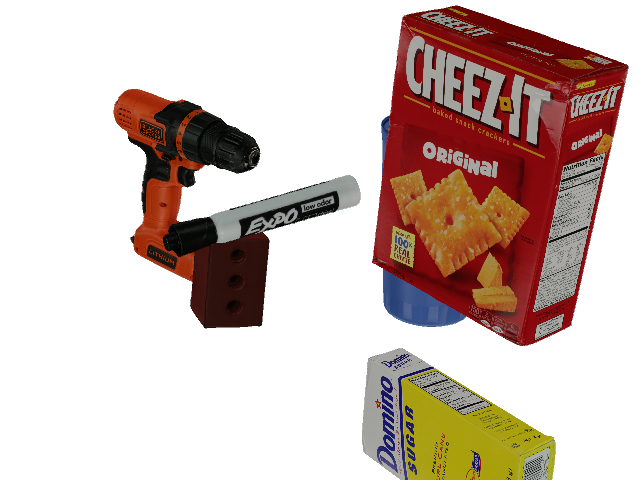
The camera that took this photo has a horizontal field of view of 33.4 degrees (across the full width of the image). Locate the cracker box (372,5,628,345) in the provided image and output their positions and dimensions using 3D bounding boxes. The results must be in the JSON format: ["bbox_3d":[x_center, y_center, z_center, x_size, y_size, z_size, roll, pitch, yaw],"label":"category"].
[{"bbox_3d":[0.125,-0.050,0.807,0.071,0.214,0.164,-19,36,-37],"label":"cracker box"}]

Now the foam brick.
[{"bbox_3d":[-0.077,0.028,0.896,0.053,0.078,0.051,-1,16,-20],"label":"foam brick"}]

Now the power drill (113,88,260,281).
[{"bbox_3d":[-0.138,-0.054,1.118,0.185,0.188,0.057,25,36,32],"label":"power drill"}]

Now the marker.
[{"bbox_3d":[-0.033,-0.014,0.609,0.120,0.020,0.020,-17,7,-25],"label":"marker"}]

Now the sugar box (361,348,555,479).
[{"bbox_3d":[0.102,0.162,0.841,0.048,0.093,0.176,-13,25,-37],"label":"sugar box"}]

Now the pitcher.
[{"bbox_3d":[0.128,-0.022,1.248,0.149,0.243,0.145,-8,24,-21],"label":"pitcher"}]
